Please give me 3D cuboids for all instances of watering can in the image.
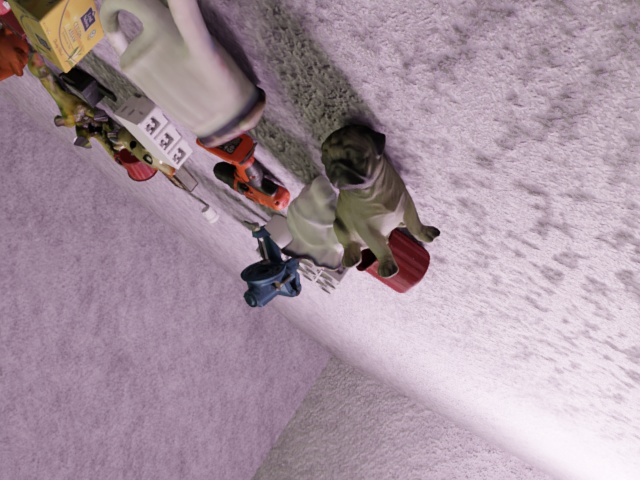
[{"bbox_3d":[-0.153,-0.210,0.609,0.221,0.105,0.349,42,165,-29],"label":"watering can"}]

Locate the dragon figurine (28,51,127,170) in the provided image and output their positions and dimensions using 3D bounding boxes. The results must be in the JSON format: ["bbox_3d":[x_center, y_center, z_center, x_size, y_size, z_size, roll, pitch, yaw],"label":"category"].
[{"bbox_3d":[-0.667,-0.356,1.435,0.246,0.123,0.402,49,170,24],"label":"dragon figurine"}]

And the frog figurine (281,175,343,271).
[{"bbox_3d":[0.003,-0.043,0.860,0.139,0.124,0.156,34,131,40],"label":"frog figurine"}]
